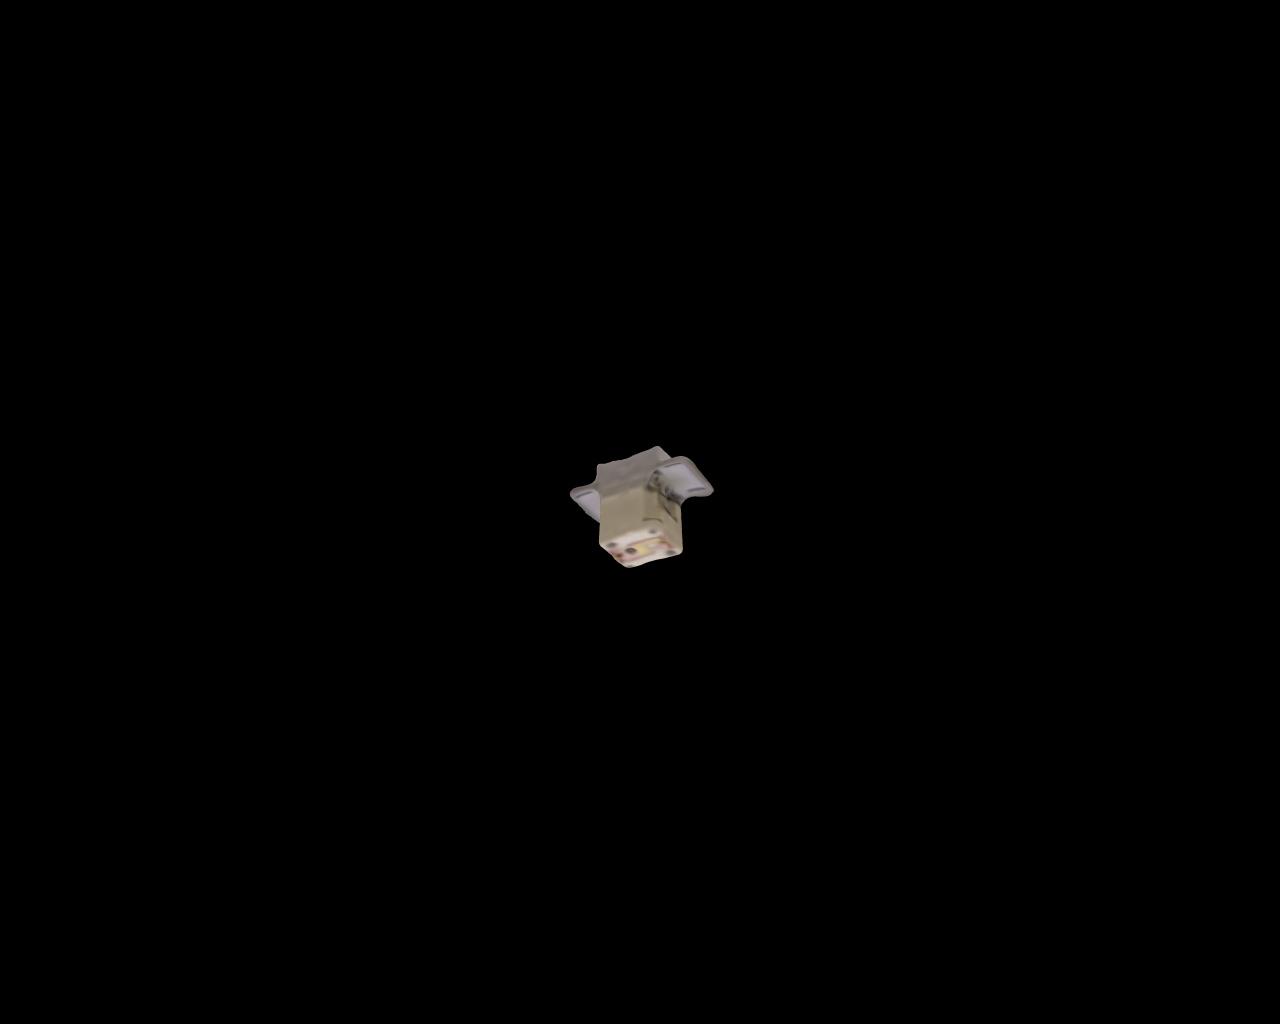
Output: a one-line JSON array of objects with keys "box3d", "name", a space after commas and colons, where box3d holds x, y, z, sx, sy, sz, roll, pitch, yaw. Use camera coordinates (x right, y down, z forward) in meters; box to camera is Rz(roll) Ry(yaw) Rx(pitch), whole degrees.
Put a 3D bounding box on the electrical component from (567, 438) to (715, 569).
[{"box3d": [0.001, -0.003, 0.650, 0.081, 0.064, 0.042, -17, -36, 24], "name": "electrical component"}]
